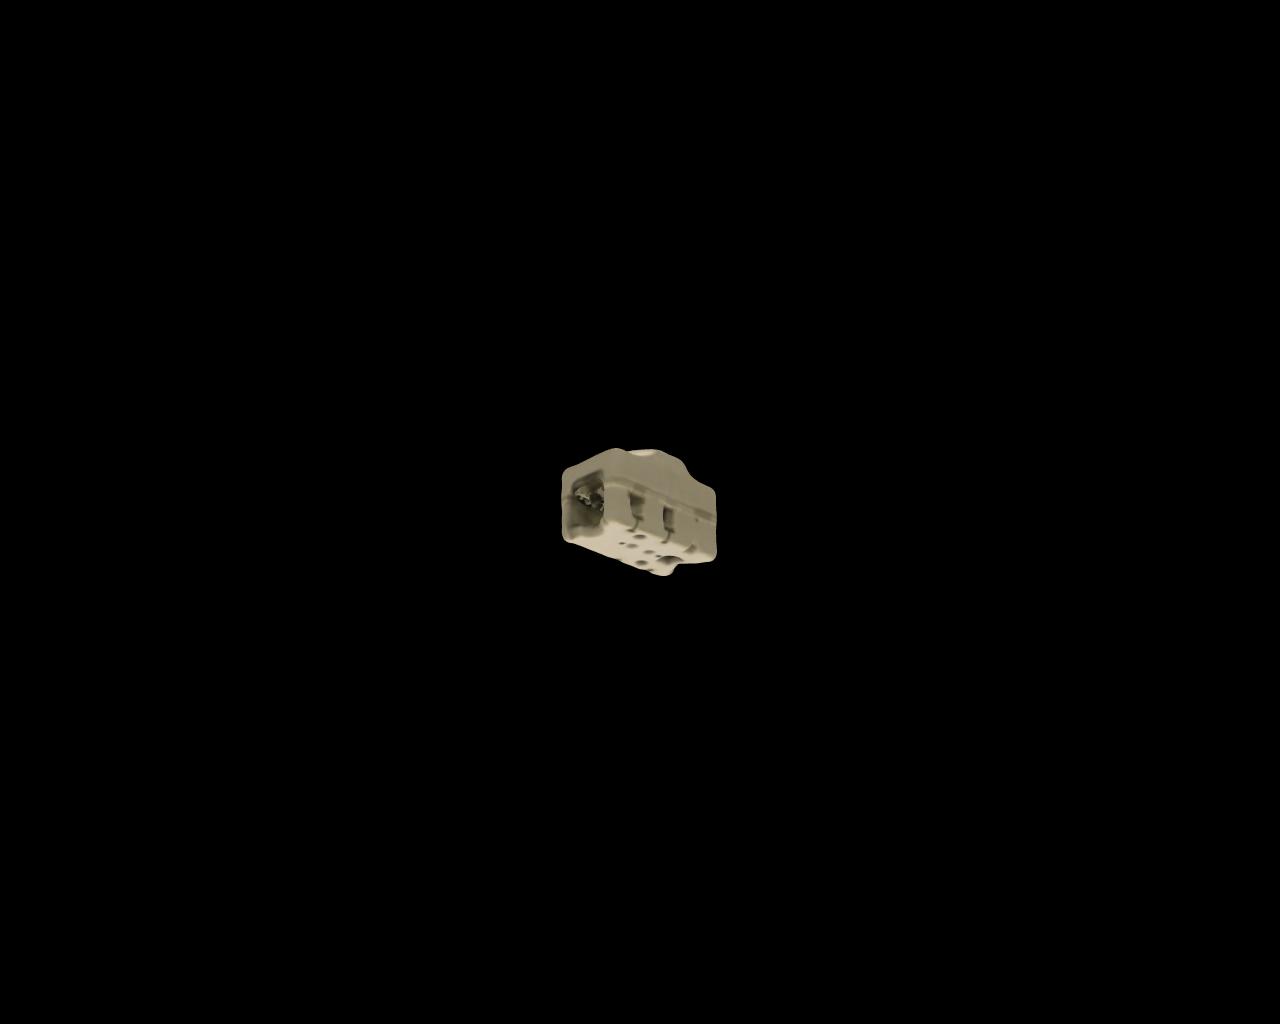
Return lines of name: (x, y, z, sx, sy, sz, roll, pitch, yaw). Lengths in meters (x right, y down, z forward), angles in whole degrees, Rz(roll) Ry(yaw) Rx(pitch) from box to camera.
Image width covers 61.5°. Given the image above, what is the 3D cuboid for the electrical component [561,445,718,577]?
electrical component: (0.001, -0.003, 0.650, 0.050, 0.056, 0.089, -22, -31, 40)
